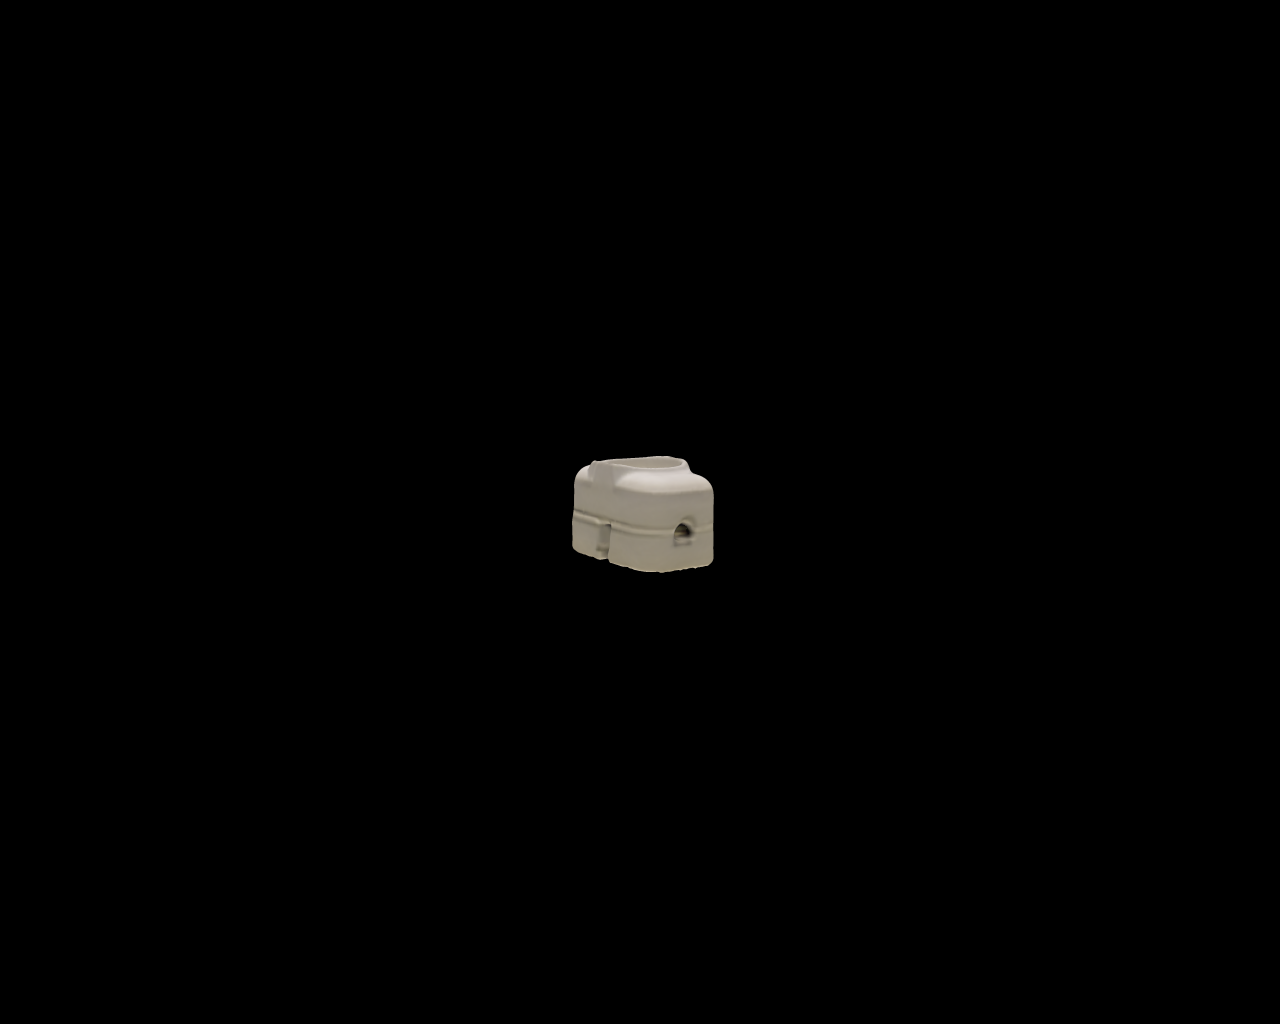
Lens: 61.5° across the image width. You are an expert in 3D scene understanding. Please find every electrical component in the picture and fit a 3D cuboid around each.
[{"bbox_3d":[0.001,-0.003,0.650,0.054,0.059,0.095,-6,11,-31],"label":"electrical component"}]
